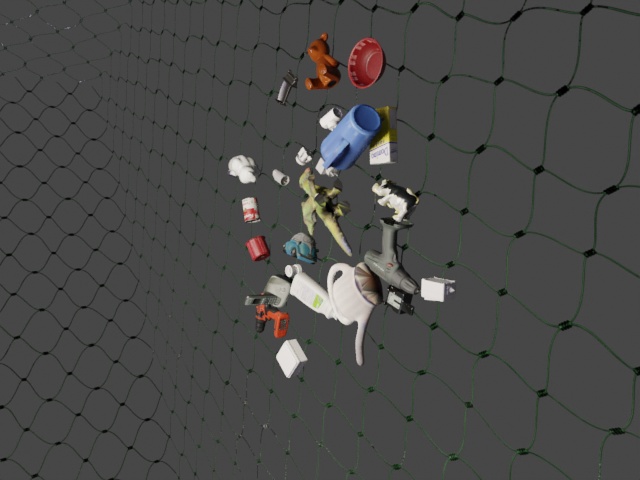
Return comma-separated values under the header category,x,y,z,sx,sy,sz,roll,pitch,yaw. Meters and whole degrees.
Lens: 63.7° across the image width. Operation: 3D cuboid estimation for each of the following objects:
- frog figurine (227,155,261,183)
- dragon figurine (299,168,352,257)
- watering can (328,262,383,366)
category,x,y,z,sx,sy,sz,roll,pitch,yaw
frog figurine,-0.320,-0.306,2.218,0.123,0.136,0.160,-62,21,-5
dragon figurine,0.006,-0.095,1.893,0.238,0.122,0.416,129,129,-61
watering can,0.130,0.223,1.724,0.220,0.104,0.353,-44,59,42
